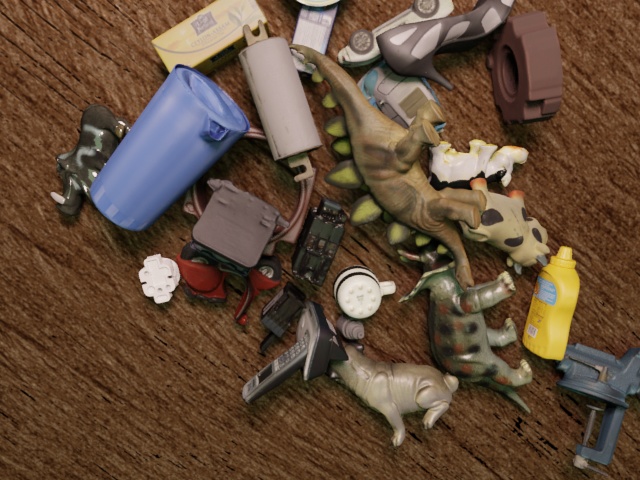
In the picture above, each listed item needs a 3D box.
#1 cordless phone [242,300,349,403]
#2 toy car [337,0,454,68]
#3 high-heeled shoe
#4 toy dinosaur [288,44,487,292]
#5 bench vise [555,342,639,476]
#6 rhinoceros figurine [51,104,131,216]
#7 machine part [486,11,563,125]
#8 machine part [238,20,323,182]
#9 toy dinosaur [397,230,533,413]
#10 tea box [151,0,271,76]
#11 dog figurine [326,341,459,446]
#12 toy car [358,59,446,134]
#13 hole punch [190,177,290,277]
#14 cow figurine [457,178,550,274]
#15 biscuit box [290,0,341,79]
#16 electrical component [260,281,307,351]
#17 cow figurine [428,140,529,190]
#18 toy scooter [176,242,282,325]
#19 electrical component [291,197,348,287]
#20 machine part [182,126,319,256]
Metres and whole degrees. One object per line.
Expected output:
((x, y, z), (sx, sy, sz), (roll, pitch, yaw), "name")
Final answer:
((-0.054, 0.198, 0.917), (0.184, 0.147, 0.088), (-35, 108, 2), "cordless phone")
((0.119, -0.335, 0.869), (0.202, 0.073, 0.056), (-30, 100, 3), "toy car")
((0.194, -0.342, 0.817), (0.145, 0.086, 0.248), (34, 82, -12), "high-heeled shoe")
((0.103, -0.122, 0.822), (0.199, 0.105, 0.471), (-26, 95, 34), "toy dinosaur")
((0.520, 0.297, 0.961), (0.224, 0.129, 0.240), (20, 81, 2), "bench vise")
((-0.379, -0.128, 0.886), (0.112, 0.073, 0.190), (21, 98, -7), "rhinoceros figurine")
((0.318, -0.265, 0.844), (0.056, 0.179, 0.179), (-12, 100, 0), "machine part")
((-0.058, -0.208, 0.805), (0.079, 0.079, 0.243), (-19, 95, 1), "machine part")
((0.253, 0.162, 0.945), (0.192, 0.131, 0.404), (-13, 105, 13), "toy dinosaur")
((-0.167, -0.319, 0.850), (0.170, 0.098, 0.068), (-29, 99, 5), "tea box")
((0.124, 0.235, 0.946), (0.172, 0.121, 0.190), (-39, 97, 2), "dog figurine")
((0.138, -0.222, 0.876), (0.109, 0.103, 0.161), (-39, 97, 5), "toy car")
((-0.132, -0.014, 0.833), (0.142, 0.092, 0.116), (28, 68, -4), "hole punch")
((0.314, -0.018, 0.905), (0.195, 0.085, 0.127), (13, 66, -32), "cow figurine")
((-0.002, -0.366, 0.865), (0.059, 0.063, 0.202), (16, 98, -4), "biscuit box")
((-0.077, 0.135, 0.944), (0.047, 0.075, 0.119), (43, 98, -9), "electrical component")
((0.267, -0.120, 0.915), (0.167, 0.068, 0.098), (2, 105, 1), "cow figurine")
((-0.163, 0.079, 0.931), (0.184, 0.075, 0.135), (11, 108, -4), "toy scooter")
((-0.002, -0.003, 0.901), (0.058, 0.115, 0.134), (20, 98, -10), "electrical component")
((-0.115, -0.086, 0.898), (0.201, 0.087, 0.201), (17, 97, -5), "machine part")
